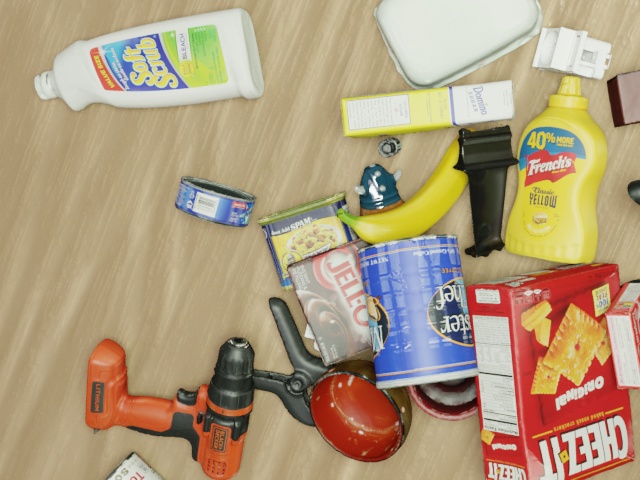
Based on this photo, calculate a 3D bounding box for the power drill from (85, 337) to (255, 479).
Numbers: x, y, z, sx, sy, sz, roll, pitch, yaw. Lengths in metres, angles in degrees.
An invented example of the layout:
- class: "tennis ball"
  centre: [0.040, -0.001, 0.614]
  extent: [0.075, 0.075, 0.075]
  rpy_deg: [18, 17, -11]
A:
- class: "power drill"
  centre: [-0.166, 0.171, 1.192]
  extent: [0.188, 0.057, 0.184]
  rpy_deg: [15, 116, 10]

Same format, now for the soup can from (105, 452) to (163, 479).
- class: "soup can"
  centre: [-0.201, 0.302, 1.225]
  extent: [0.102, 0.068, 0.068]
  rpy_deg: [43, 99, 3]

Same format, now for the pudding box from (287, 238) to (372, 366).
- class: "pudding box"
  centre: [0.025, 0.064, 1.124]
  extent: [0.090, 0.039, 0.113]
  rpy_deg: [-21, 94, -5]

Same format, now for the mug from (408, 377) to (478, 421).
- class: "mug"
  centre: [0.133, 0.132, 1.151]
  extent: [0.117, 0.081, 0.093]
  rpy_deg: [40, 99, 3]

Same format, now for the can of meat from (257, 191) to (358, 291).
- class: "can of meat"
  centre: [-0.008, 0.001, 1.174]
  extent: [0.102, 0.057, 0.084]
  rpy_deg: [-17, 94, 10]

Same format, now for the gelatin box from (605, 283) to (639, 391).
- class: "gelatin box"
  centre: [0.322, 0.098, 1.090]
  extent: [0.030, 0.073, 0.089]
  rpy_deg: [-3, 111, 35]

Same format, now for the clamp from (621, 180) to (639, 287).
- class: "clamp"
  centre: [0.393, 0.017, 1.051]
  extent: [0.210, 0.036, 0.164]
  rpy_deg: [11, 138, 30]

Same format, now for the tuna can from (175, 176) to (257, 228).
- class: "tuna can"
  centre: [-0.115, -0.042, 1.171]
  extent: [0.086, 0.086, 0.034]
  rpy_deg: [18, 99, 7]

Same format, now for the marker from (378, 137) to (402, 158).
- class: "marker"
  centre: [0.074, -0.097, 1.119]
  extent: [0.020, 0.121, 0.020]
  rpy_deg: [1, 96, 7]

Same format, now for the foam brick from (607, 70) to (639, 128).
- class: "foam brick"
  centre: [0.330, -0.147, 1.098]
  extent: [0.053, 0.078, 0.051]
  rpy_deg: [-10, 92, 9]

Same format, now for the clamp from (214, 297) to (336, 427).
- class: "clamp"
  centre: [-0.033, 0.160, 1.202]
  extent: [0.120, 0.039, 0.171]
  rpy_deg: [-43, 90, 22]

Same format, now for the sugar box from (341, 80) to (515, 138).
- class: "sugar box"
  centre: [0.115, -0.137, 1.124]
  extent: [0.176, 0.093, 0.048]
  rpy_deg: [-3, 95, 9]

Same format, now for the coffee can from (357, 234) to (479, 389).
- class: "coffee can"
  centre: [0.097, 0.072, 1.062]
  extent: [0.103, 0.102, 0.140]
  rpy_deg: [-9, 83, 9]

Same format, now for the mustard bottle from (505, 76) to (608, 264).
- class: "mustard bottle"
  centre: [0.251, -0.075, 1.117]
  extent: [0.096, 0.058, 0.192]
  rpy_deg: [12, 97, 45]

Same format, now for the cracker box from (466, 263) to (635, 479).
- class: "cracker box"
  centre: [0.241, 0.139, 1.097]
  extent: [0.163, 0.072, 0.214]
  rpy_deg: [-9, 94, -34]

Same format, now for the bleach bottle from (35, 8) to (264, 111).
- class: "bleach bottle"
  centre: [-0.194, -0.185, 1.184]
  extent: [0.251, 0.068, 0.102]
  rpy_deg: [-10, 93, 12]

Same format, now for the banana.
- class: "banana"
  centre: [0.107, -0.046, 1.123]
  extent: [0.197, 0.037, 0.069]
  rpy_deg: [-34, 118, -27]
